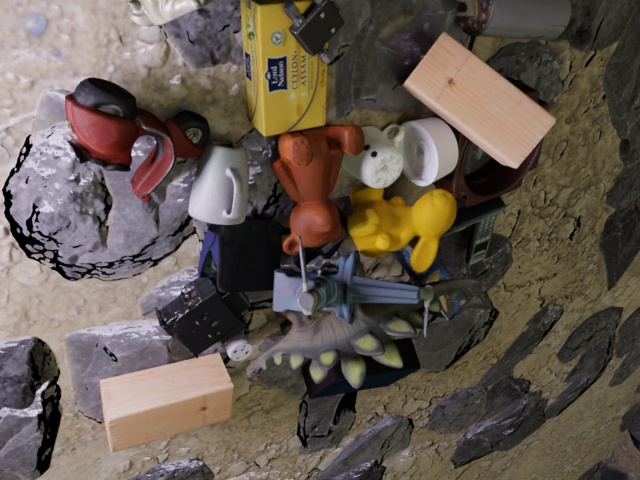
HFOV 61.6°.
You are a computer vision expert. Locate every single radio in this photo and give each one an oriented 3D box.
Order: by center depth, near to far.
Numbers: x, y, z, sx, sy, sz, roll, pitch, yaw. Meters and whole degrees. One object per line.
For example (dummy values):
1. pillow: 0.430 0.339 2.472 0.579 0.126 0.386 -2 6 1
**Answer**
1. radio: 0.084 0.268 1.124 0.229 0.073 0.131 2 149 -31

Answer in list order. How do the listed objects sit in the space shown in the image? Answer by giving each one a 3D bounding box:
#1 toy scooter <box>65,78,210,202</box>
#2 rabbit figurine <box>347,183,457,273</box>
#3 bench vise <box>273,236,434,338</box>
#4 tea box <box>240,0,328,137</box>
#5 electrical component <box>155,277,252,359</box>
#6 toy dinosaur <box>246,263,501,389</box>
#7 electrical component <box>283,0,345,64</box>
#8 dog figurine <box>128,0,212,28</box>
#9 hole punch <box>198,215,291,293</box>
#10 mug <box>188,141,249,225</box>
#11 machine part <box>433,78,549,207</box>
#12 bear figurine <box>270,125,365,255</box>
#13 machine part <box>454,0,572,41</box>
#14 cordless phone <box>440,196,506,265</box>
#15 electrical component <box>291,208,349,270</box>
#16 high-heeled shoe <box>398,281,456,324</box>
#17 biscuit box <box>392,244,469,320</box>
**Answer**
1. toy scooter: -0.237 -0.115 0.676 0.184 0.075 0.135 12 116 -43
2. rabbit figurine: 0.145 -0.023 0.892 0.173 0.122 0.162 -17 121 18
3. bench vise: 0.055 0.076 0.835 0.223 0.241 0.128 35 60 -78
4. tea box: -0.046 -0.232 0.709 0.098 0.068 0.169 -17 131 -21
5. electrical component: -0.185 0.120 0.891 0.134 0.058 0.114 -35 136 -4
6. toy dinosaur: 0.079 0.146 0.960 0.471 0.199 0.104 -28 136 0
7. electrical component: -0.002 -0.261 0.653 0.063 0.021 0.094 -45 132 2
8. dog figurine: -0.159 -0.340 0.554 0.172 0.121 0.190 -34 119 -10
9. hole punch: -0.126 0.018 0.844 0.142 0.092 0.115 3 95 -33
10. mug: -0.135 -0.079 0.747 0.081 0.110 0.107 1 107 -26
11. machine part: 0.299 -0.170 0.956 0.201 0.087 0.201 -19 129 -18
12. bear figurine: -0.005 -0.068 0.795 0.120 0.132 0.195 -12 107 -22
13. machine part: 0.302 -0.350 0.830 0.243 0.079 0.079 -8 126 -28
14. cordless phone: 0.284 -0.009 1.070 0.147 0.089 0.184 -23 136 -16
15. electrical component: -0.002 -0.003 0.919 0.119 0.048 0.074 -41 134 2
16. high-heeled shoe: 0.180 0.149 1.150 0.249 0.086 0.145 -2 156 -10
17. biscuit box: 0.202 0.056 1.028 0.059 0.063 0.202 -39 109 -3
